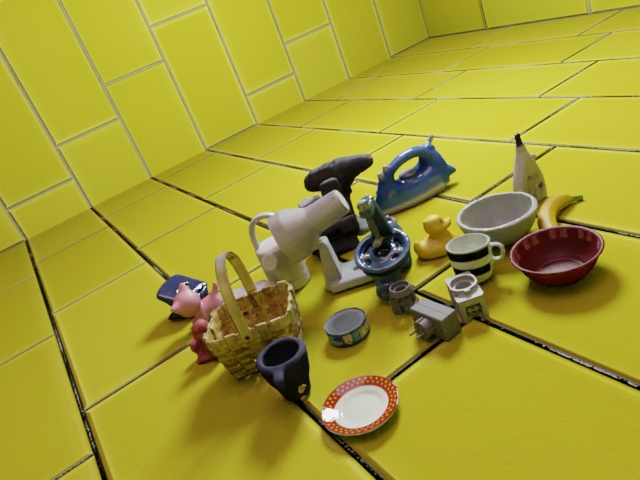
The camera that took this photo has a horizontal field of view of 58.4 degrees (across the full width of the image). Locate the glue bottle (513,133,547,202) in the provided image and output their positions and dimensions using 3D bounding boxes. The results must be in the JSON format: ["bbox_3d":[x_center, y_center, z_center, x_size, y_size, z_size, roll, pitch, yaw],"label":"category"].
[{"bbox_3d":[0.461,-0.161,1.287,0.078,0.173,0.037,-31,26,-20],"label":"glue bottle"}]

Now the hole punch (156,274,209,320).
[{"bbox_3d":[-0.338,0.137,1.440,0.100,0.091,0.109,-10,27,25],"label":"hole punch"}]

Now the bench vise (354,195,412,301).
[{"bbox_3d":[0.119,-0.008,1.199,0.121,0.220,0.207,-20,24,5],"label":"bench vise"}]

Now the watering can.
[{"bbox_3d":[-0.100,0.026,1.344,0.101,0.194,0.172,-26,24,-9],"label":"watering can"}]

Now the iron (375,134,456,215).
[{"bbox_3d":[0.233,-0.175,1.549,0.259,0.142,0.118,-30,25,-17],"label":"iron"}]

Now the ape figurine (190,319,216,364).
[{"bbox_3d":[-0.241,0.208,1.208,0.076,0.092,0.077,-37,28,-30],"label":"ape figurine"}]

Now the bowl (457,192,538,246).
[{"bbox_3d":[0.378,-0.033,1.209,0.167,0.075,0.167,-18,24,9],"label":"bowl"}]

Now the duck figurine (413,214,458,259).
[{"bbox_3d":[0.250,-0.013,1.263,0.104,0.086,0.077,-24,24,-4],"label":"duck figurine"}]

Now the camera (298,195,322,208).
[{"bbox_3d":[-0.038,-0.065,1.599,0.137,0.101,0.143,-24,24,-4],"label":"camera"}]

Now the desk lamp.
[{"bbox_3d":[0.012,0.005,1.270,0.203,0.214,0.118,-19,24,7],"label":"desk lamp"}]

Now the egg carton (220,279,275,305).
[{"bbox_3d":[-0.156,0.148,1.289,0.150,0.069,0.107,-20,24,4],"label":"egg carton"}]

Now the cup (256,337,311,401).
[{"bbox_3d":[-0.053,0.237,0.983,0.091,0.095,0.117,-18,24,8],"label":"cup"}]

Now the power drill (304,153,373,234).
[{"bbox_3d":[0.070,-0.121,1.492,0.228,0.209,0.076,-1,32,39],"label":"power drill"}]

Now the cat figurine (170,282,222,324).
[{"bbox_3d":[-0.286,0.147,1.342,0.128,0.118,0.067,-31,25,-19],"label":"cat figurine"}]

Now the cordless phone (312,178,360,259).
[{"bbox_3d":[0.014,-0.055,1.429,0.147,0.185,0.094,-26,24,-9],"label":"cordless phone"}]
